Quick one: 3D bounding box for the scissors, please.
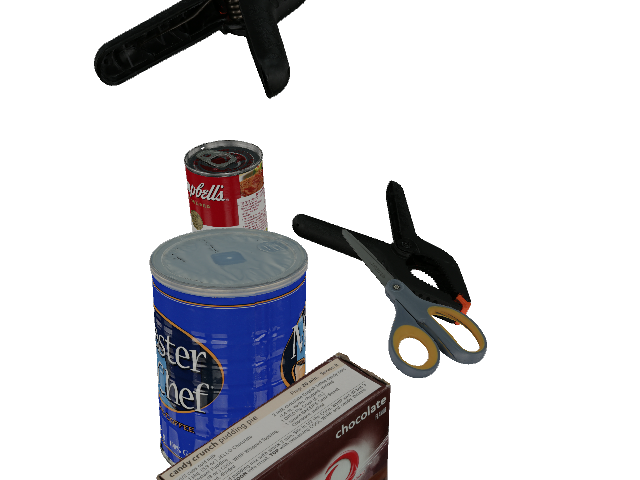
[{"bbox_3d":[0.063,0.061,0.995,0.202,0.016,0.096,34,52,30],"label":"scissors"}]

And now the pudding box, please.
[{"bbox_3d":[-0.018,0.117,0.488,0.039,0.090,0.113,30,47,34],"label":"pudding box"}]

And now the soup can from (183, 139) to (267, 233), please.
[{"bbox_3d":[-0.081,-0.029,0.939,0.068,0.102,0.068,-2,30,1],"label":"soup can"}]

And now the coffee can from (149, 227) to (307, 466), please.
[{"bbox_3d":[-0.060,0.074,0.717,0.103,0.140,0.103,0,22,0],"label":"coffee can"}]

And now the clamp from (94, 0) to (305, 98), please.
[{"bbox_3d":[-0.045,-0.140,0.650,0.120,0.039,0.171,18,52,21],"label":"clamp"}]

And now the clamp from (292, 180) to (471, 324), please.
[{"bbox_3d":[0.079,0.017,1.177,0.164,0.036,0.210,-16,50,-33],"label":"clamp"}]
